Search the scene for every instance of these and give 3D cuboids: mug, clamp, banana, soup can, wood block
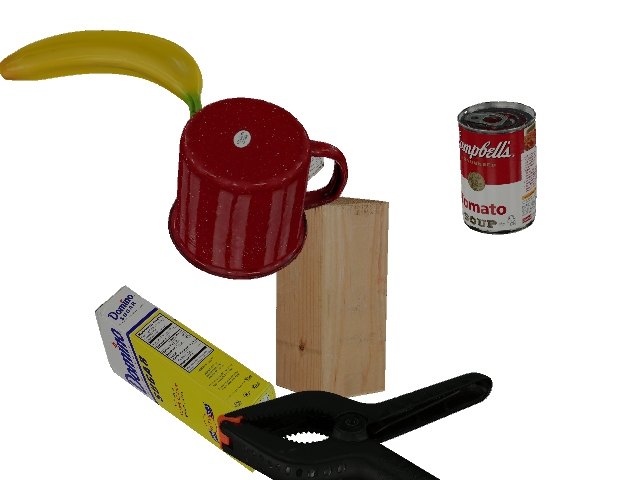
[{"bbox_3d":[-0.038,-0.037,0.682,0.117,0.093,0.081,-6,-38,-14],"label":"mug"},{"bbox_3d":[0.030,0.142,0.789,0.210,0.036,0.164,5,29,14],"label":"clamp"},{"bbox_3d":[-0.178,-0.151,0.909,0.198,0.069,0.037,13,-40,18],"label":"banana"},{"bbox_3d":[0.158,-0.065,0.955,0.068,0.102,0.068,-5,28,3],"label":"soup can"},{"bbox_3d":[0.011,0.059,1.154,0.090,0.206,0.091,-4,9,-38],"label":"wood block"}]

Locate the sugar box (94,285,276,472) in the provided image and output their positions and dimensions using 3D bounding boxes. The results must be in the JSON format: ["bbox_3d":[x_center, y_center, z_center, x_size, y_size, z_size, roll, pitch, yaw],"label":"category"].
[{"bbox_3d":[-0.116,0.120,0.929,0.176,0.093,0.048,27,54,25],"label":"sugar box"}]

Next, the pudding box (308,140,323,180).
[{"bbox_3d":[-0.057,-0.092,1.285,0.090,0.039,0.113,12,32,21],"label":"pudding box"}]
